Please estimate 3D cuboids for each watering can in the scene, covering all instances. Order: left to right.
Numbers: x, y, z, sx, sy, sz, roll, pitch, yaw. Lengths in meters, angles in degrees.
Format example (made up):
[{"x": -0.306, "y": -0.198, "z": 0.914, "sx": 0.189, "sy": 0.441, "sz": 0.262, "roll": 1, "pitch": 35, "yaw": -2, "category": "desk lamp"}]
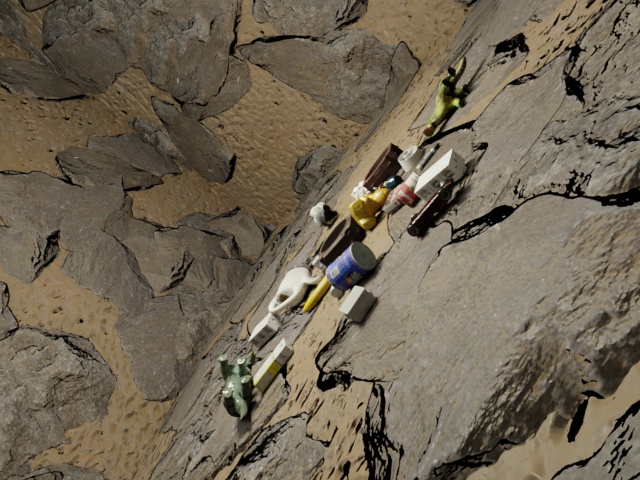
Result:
[{"x": -0.085, "y": 0.186, "z": 2.144, "sx": 0.343, "sy": 0.103, "sz": 0.229, "roll": -36, "pitch": 18, "yaw": 31, "category": "watering can"}]

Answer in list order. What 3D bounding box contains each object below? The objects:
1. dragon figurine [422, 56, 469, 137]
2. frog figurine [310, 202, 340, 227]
[{"x": 0.494, "y": -0.559, "z": 2.086, "sx": 0.122, "sy": 0.419, "sz": 0.238, "roll": 33, "pitch": -39, "yaw": -4, "category": "dragon figurine"}, {"x": 0.008, "y": -0.133, "z": 2.636, "sx": 0.137, "sy": 0.122, "sz": 0.160, "roll": 8, "pitch": 2, "yaw": -31, "category": "frog figurine"}]
